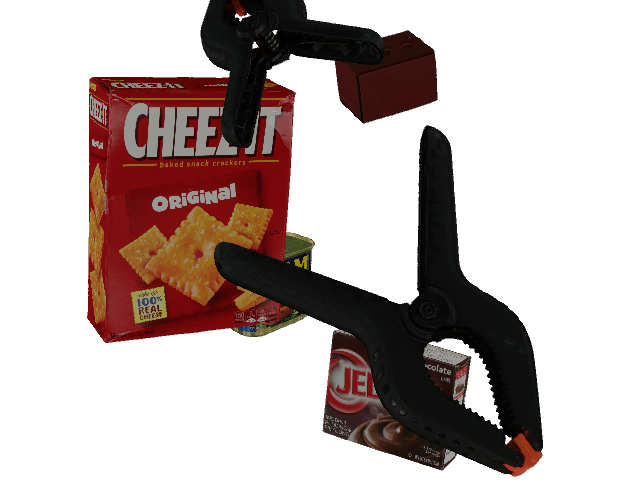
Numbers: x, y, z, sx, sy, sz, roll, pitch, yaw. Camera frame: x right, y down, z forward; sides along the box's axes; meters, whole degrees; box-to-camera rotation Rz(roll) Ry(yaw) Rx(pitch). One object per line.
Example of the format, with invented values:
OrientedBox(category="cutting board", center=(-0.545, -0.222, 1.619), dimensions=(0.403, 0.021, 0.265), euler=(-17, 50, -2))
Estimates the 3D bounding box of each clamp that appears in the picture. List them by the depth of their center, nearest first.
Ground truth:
OrientedBox(category="clamp", center=(0.047, 0.047, 0.612), dimensions=(0.164, 0.210, 0.036), euler=(-24, -19, -14))
OrientedBox(category="clamp", center=(-0.028, -0.141, 0.741), dimensions=(0.120, 0.171, 0.039), euler=(-22, -43, 1))

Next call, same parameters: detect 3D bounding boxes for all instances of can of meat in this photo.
OrientedBox(category="can of meat", center=(-0.054, 0.046, 1.128), dimensions=(0.058, 0.084, 0.101), euler=(18, 26, 40))

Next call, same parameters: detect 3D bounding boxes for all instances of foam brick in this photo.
OrientedBox(category="foam brick", center=(0.059, -0.147, 0.955), dimensions=(0.078, 0.051, 0.053), euler=(-19, 37, -15))

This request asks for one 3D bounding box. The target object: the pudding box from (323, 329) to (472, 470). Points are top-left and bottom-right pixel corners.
OrientedBox(category="pudding box", center=(0.061, 0.124, 0.866), dimensions=(0.114, 0.090, 0.039), euler=(12, 17, 25))

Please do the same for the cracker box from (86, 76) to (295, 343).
OrientedBox(category="cracker box", center=(-0.111, -0.028, 0.911), dimensions=(0.164, 0.214, 0.072), euler=(-4, 19, -26))
